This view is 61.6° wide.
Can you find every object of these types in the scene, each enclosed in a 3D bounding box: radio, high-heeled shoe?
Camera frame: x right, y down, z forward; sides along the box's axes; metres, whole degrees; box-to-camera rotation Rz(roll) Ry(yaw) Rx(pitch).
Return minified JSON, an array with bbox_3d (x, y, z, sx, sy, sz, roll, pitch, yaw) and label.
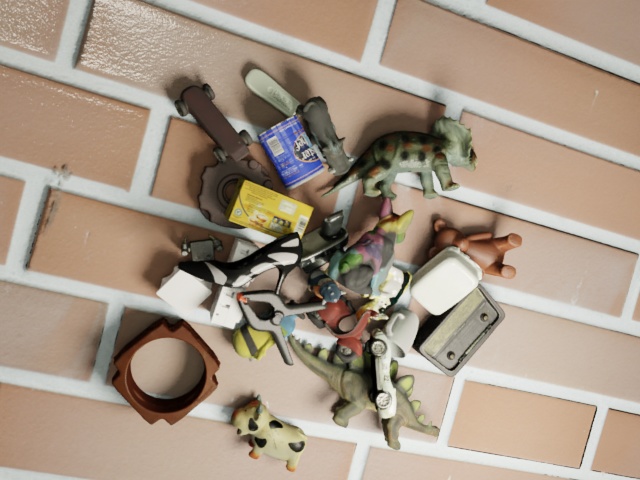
[{"bbox_3d":[0.352,0.226,1.368,0.131,0.073,0.229,44,85,-13],"label":"radio"},{"bbox_3d":[-0.159,0.029,1.124,0.249,0.086,0.145,14,89,-18],"label":"high-heeled shoe"}]

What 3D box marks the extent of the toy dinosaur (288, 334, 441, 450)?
[{"bbox_3d":[0.103,0.362,1.314,0.471,0.105,0.198,27,81,-9],"label":"toy dinosaur"}]

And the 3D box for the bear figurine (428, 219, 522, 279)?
[{"bbox_3d":[0.377,0.019,1.331,0.196,0.132,0.120,20,79,-19],"label":"bear figurine"}]

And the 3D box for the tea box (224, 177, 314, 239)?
[{"bbox_3d":[-0.113,-0.062,1.185,0.169,0.068,0.098,23,93,-20],"label":"tea box"}]

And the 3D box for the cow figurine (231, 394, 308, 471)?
[{"bbox_3d":[-0.121,0.453,1.278,0.195,0.085,0.127,26,95,-11],"label":"cow figurine"}]

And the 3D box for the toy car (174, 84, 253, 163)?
[{"bbox_3d":[-0.234,-0.255,1.188,0.089,0.053,0.202,-39,87,-21],"label":"toy car"}]

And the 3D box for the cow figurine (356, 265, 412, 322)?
[{"bbox_3d":[0.156,0.139,1.322,0.098,0.068,0.167,27,90,-20],"label":"cow figurine"}]

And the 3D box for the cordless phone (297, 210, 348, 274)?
[{"bbox_3d":[-0.003,-0.004,1.208,0.147,0.184,0.089,-27,76,-10],"label":"cordless phone"}]

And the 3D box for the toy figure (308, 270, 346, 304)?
[{"bbox_3d":[0.009,0.107,1.239,0.057,0.154,0.064,39,87,-16],"label":"toy figure"}]

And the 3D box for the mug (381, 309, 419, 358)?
[{"bbox_3d":[0.194,0.216,1.319,0.107,0.081,0.109,-53,132,-30],"label":"mug"}]

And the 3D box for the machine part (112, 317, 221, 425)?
[{"bbox_3d":[-0.344,0.292,1.212,0.201,0.087,0.201,-40,102,-8],"label":"machine part"}]

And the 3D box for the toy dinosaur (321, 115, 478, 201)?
[{"bbox_3d":[0.203,-0.195,1.281,0.405,0.131,0.192,-1,79,-5],"label":"toy dinosaur"}]

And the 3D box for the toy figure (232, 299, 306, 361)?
[{"bbox_3d":[-0.122,0.207,1.258,0.180,0.082,0.089,-40,83,1],"label":"toy figure"}]

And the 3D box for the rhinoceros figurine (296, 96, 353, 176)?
[{"bbox_3d":[0.016,-0.238,1.229,0.073,0.112,0.190,-32,117,-13],"label":"rhinoceros figurine"}]

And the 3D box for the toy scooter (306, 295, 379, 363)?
[{"bbox_3d":[0.059,0.183,1.263,0.135,0.075,0.184,-42,66,3],"label":"toy scooter"}]

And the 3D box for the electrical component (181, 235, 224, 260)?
[{"bbox_3d":[-0.272,0.026,1.224,0.102,0.045,0.078,-1,94,-13],"label":"electrical component"}]

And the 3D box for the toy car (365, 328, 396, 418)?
[{"bbox_3d":[0.141,0.305,1.242,0.056,0.073,0.201,-3,81,-6],"label":"toy car"}]

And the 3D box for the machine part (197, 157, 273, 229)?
[{"bbox_3d":[-0.193,-0.107,1.225,0.179,0.056,0.179,-1,96,-12],"label":"machine part"}]

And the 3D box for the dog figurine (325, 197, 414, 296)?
[{"bbox_3d":[0.123,0.008,1.222,0.191,0.109,0.219,17,101,-57],"label":"dog figurine"}]
